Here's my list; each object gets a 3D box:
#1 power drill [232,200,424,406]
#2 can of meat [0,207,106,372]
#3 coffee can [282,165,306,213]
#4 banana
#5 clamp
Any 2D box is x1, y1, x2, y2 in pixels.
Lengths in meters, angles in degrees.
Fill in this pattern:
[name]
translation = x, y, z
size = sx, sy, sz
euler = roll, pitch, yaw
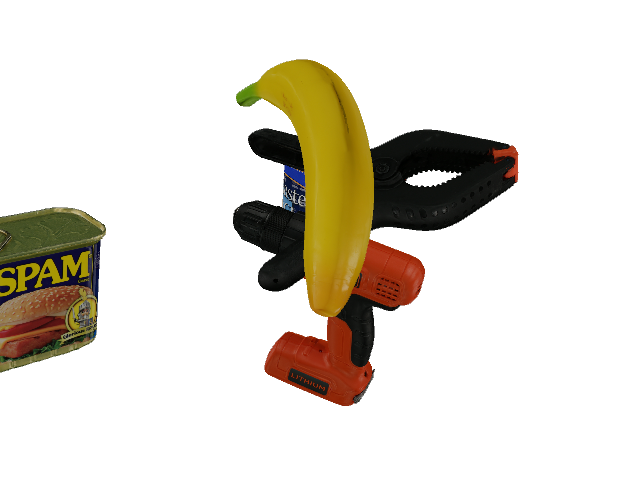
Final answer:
[power drill]
translation = -0.005, 0.060, 1.007
size = 0.184, 0.188, 0.057
euler = 22, 42, 14
[can of meat]
translation = -0.194, 0.032, 0.700
size = 0.101, 0.084, 0.058
euler = -14, 30, -41
[coffee can]
translation = 0.001, -0.053, 1.373
size = 0.103, 0.140, 0.103
euler = 3, 28, -2
[banana]
translation = -0.001, -0.046, 0.592
size = 0.037, 0.070, 0.198
euler = 15, 35, -29
[clamp]
translation = 0.044, -0.033, 0.799
size = 0.210, 0.164, 0.036
euler = -4, -42, 7
